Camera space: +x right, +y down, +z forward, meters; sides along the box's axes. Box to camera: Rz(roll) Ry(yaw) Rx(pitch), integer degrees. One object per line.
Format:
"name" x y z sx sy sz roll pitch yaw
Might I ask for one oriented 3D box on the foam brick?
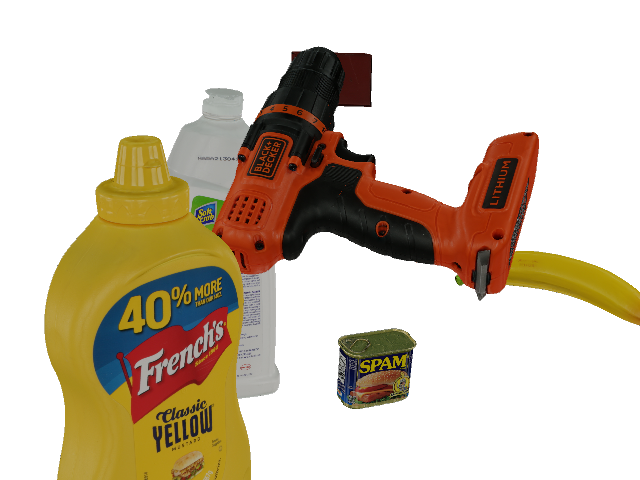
"foam brick" 0.010 -0.159 1.054 0.078 0.051 0.053 1 12 -3

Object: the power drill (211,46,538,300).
"power drill" 0.040 -0.045 0.685 0.188 0.184 0.057 10 -33 16

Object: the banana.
"banana" 0.237 0.044 1.056 0.198 0.037 0.069 10 46 26

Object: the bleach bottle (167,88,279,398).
"bleach bottle" -0.077 0.004 0.864 0.102 0.251 0.068 -3 20 -22

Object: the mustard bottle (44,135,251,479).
"mustard bottle" -0.078 0.047 0.491 0.096 0.192 0.058 -15 23 -39

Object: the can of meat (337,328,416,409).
"can of meat" 0.073 0.171 1.422 0.102 0.084 0.057 -6 25 -21
